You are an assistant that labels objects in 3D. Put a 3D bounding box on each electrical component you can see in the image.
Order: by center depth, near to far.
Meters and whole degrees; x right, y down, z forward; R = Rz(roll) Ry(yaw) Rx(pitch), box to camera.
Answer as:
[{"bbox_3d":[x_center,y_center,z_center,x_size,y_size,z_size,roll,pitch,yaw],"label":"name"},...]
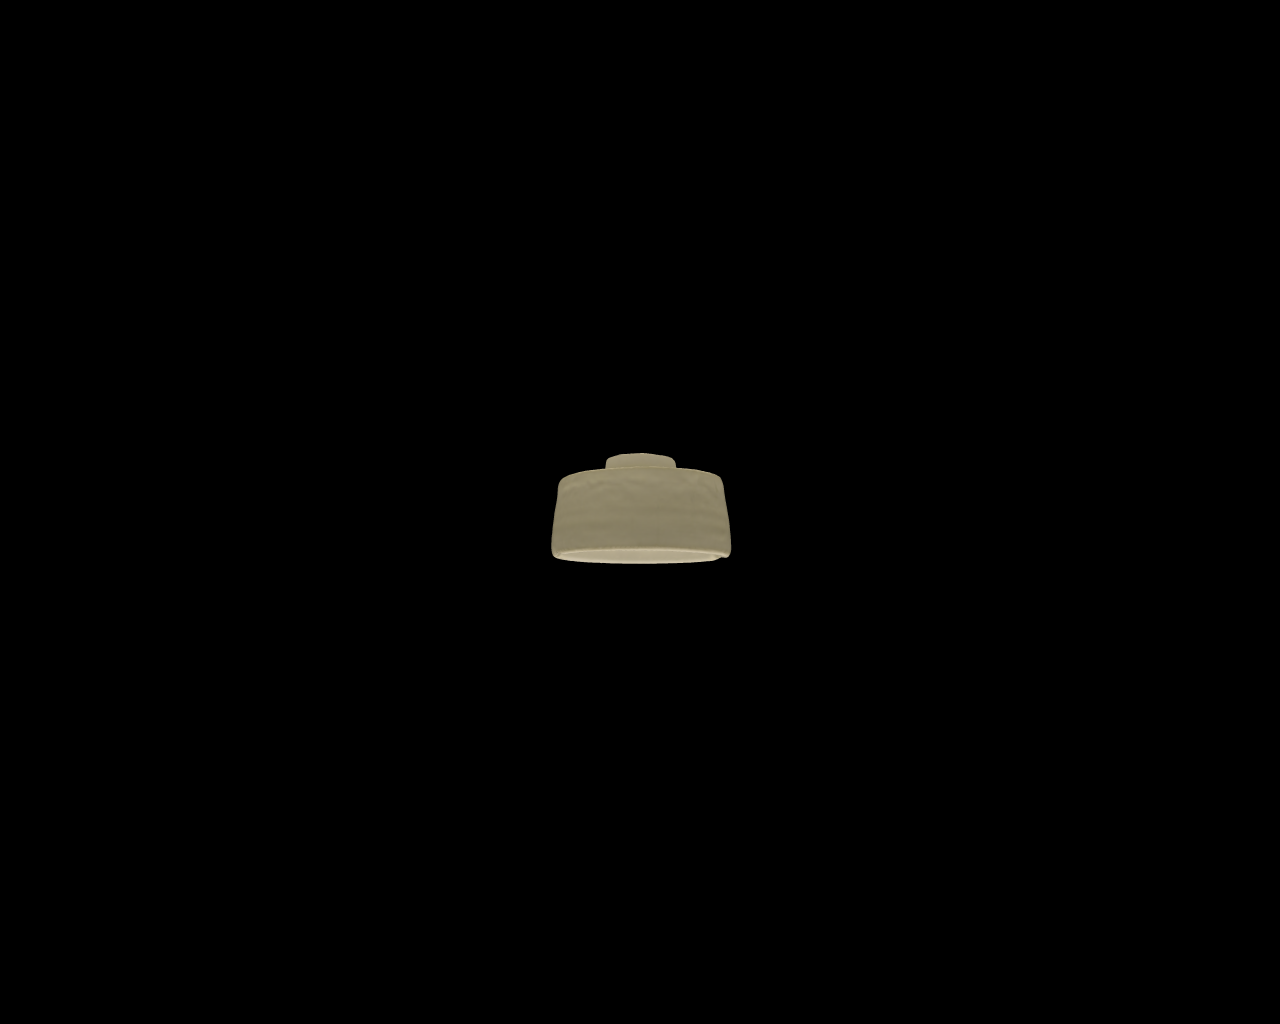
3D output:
[{"bbox_3d":[0.001,-0.003,0.650,0.108,0.060,0.108,0,-7,0],"label":"electrical component"}]
